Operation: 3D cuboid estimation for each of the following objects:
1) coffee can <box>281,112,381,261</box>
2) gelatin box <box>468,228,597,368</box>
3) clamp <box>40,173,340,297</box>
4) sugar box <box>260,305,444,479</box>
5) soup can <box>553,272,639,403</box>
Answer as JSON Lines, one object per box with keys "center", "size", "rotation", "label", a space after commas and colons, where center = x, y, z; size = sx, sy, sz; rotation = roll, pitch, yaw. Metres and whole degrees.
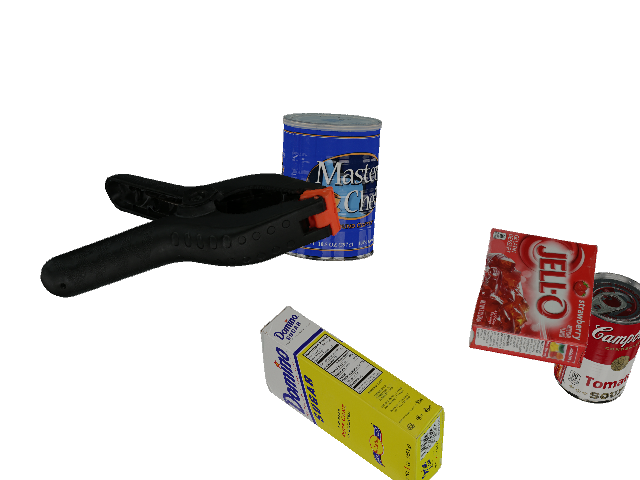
{"center": [0.009, -0.058, 1.119], "size": [0.103, 0.140, 0.103], "rotation": [3, 13, -1], "label": "coffee can"}
{"center": [0.142, 0.036, 0.707], "size": [0.073, 0.089, 0.030], "rotation": [10, -41, 11], "label": "gelatin box"}
{"center": [-0.077, -0.005, 0.626], "size": [0.172, 0.039, 0.120], "rotation": [-2, 37, 24], "label": "clamp"}
{"center": [0.026, 0.139, 0.935], "size": [0.176, 0.093, 0.048], "rotation": [29, 54, 28], "label": "sugar box"}
{"center": [0.255, 0.089, 0.970], "size": [0.068, 0.102, 0.068], "rotation": [4, 37, -3], "label": "soup can"}
